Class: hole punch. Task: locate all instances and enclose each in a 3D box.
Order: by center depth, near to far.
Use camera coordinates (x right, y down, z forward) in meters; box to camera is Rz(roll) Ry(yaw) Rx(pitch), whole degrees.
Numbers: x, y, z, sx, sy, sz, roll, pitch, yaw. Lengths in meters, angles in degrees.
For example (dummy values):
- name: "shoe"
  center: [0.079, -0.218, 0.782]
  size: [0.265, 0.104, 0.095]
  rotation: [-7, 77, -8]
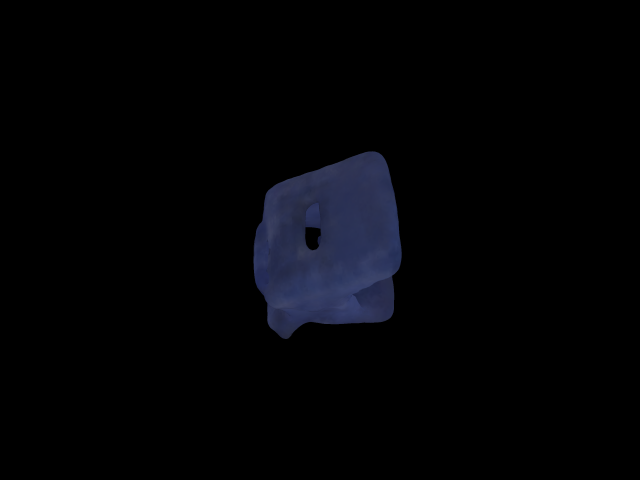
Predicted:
- name: "hole punch"
  center: [0.004, 0.001, 0.400]
  size: [0.101, 0.091, 0.108]
  rotation: [-3, 55, -2]
